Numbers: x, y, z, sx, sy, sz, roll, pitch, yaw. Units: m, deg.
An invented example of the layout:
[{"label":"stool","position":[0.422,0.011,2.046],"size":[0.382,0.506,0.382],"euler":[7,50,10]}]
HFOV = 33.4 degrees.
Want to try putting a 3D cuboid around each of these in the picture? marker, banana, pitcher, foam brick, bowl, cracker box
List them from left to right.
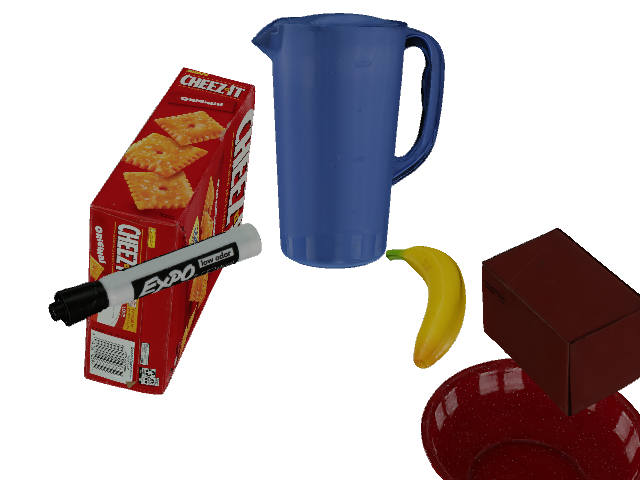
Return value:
[{"label":"marker","position":[-0.086,0.018,0.567],"size":[0.120,0.020,0.020],"euler":[-21,10,-29]},{"label":"cracker box","position":[-0.112,-0.012,0.829],"size":[0.072,0.164,0.213],"euler":[14,36,5]},{"label":"pitcher","position":[0.026,-0.101,1.056],"size":[0.149,0.243,0.144],"euler":[12,19,33]},{"label":"banana","position":[0.114,0.057,1.075],"size":[0.070,0.037,0.198],"euler":[-29,29,12]},{"label":"bowl","position":[0.152,0.157,0.769],"size":[0.162,0.055,0.162],"euler":[-1,36,0]},{"label":"foam brick","position":[0.126,0.040,0.553],"size":[0.051,0.053,0.078],"euler":[-22,40,-16]}]
